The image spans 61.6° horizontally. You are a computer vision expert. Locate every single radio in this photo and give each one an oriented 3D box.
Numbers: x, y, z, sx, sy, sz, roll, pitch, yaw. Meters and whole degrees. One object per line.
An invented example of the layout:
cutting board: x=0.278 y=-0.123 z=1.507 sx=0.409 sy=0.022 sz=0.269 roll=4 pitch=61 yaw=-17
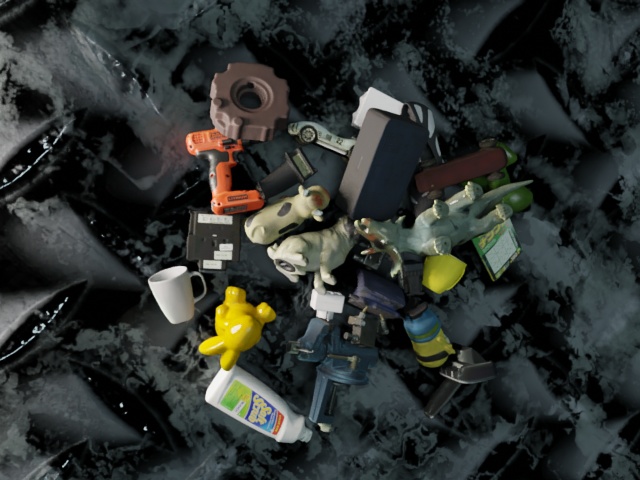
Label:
radio: x=0.132 y=-0.155 z=1.146 sx=0.131 sy=0.073 sz=0.229 roll=1 pitch=122 yaw=-35

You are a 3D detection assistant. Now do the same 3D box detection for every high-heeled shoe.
high-heeled shoe: x=0.215 y=-0.179 z=1.192 sx=0.145 sy=0.086 sz=0.248 roll=25 pitch=69 yaw=-44

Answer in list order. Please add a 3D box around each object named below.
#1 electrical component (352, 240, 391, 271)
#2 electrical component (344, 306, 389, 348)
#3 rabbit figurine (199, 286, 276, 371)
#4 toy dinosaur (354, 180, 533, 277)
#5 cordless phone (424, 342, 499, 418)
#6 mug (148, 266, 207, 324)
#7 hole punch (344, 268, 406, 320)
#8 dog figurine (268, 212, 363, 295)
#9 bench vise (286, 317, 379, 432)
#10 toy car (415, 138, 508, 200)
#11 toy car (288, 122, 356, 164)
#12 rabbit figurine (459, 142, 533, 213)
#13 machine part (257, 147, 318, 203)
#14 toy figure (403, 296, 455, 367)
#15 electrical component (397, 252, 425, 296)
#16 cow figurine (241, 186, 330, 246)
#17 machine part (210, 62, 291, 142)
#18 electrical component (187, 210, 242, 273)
electrical component: x=0.124 y=0.039 z=1.238 sx=0.094 sy=0.021 sz=0.063 roll=25 pitch=88 yaw=-13
electrical component: x=0.100 y=0.189 z=1.150 sx=0.102 sy=0.045 sz=0.078 roll=33 pitch=58 yaw=-36
rabbit figurine: x=-0.174 y=0.183 z=1.110 sx=0.122 sy=0.173 sz=0.162 roll=45 pitch=80 yaw=-15
toy dinosaur: x=0.268 y=-0.029 z=1.151 sx=0.405 sy=0.192 sz=0.131 roll=-16 pitch=83 yaw=-26
cordless phone: x=0.307 y=0.335 z=1.229 sx=0.089 sy=0.146 sz=0.184 roll=40 pitch=81 yaw=-4
mug: x=-0.293 y=0.115 z=1.133 sx=0.109 sy=0.081 sz=0.107 roll=-17 pitch=109 yaw=-16
hole punch: x=0.128 y=0.120 z=1.202 sx=0.142 sy=0.116 sz=0.092 roll=27 pitch=80 yaw=-12
dog figurine: x=-0.002 y=-0.001 z=1.172 sx=0.172 sy=0.121 sz=0.190 roll=33 pitch=61 yaw=-13
bench vise: x=0.018 y=0.298 z=1.168 sx=0.223 sy=0.129 sz=0.240 roll=12 pitch=91 yaw=-38
toy car: x=0.304 y=-0.152 z=1.161 sx=0.202 sy=0.053 sz=0.089 roll=-18 pitch=104 yaw=4
toy car: x=0.025 y=-0.214 z=1.177 sx=0.202 sy=0.073 sz=0.056 roll=20 pitch=93 yaw=-12
rabbit figurine: x=0.413 y=-0.121 z=1.238 sx=0.170 sy=0.121 sz=0.159 roll=43 pitch=91 yaw=-8
machine part: x=-0.078 y=-0.139 z=1.179 sx=0.139 sy=0.039 sz=0.084 roll=-39 pitch=108 yaw=-9
toy figure: x=0.240 y=0.214 z=1.231 sx=0.089 sy=0.082 sz=0.180 roll=-27 pitch=121 yaw=11
electrical component: x=0.203 y=0.065 z=1.232 sx=0.048 sy=0.075 sz=0.119 roll=-5 pitch=92 yaw=-10
cow figurine: x=-0.068 y=-0.056 z=1.140 sx=0.195 sy=0.127 sz=0.085 roll=-30 pitch=102 yaw=-6
machine part: x=-0.144 y=-0.289 z=1.117 sx=0.179 sy=0.056 sz=0.179 roll=5 pitch=68 yaw=-12
electrical component: x=-0.226 y=0.004 z=1.146 sx=0.115 sy=0.058 sz=0.134 roll=5 pitch=92 yaw=-10
